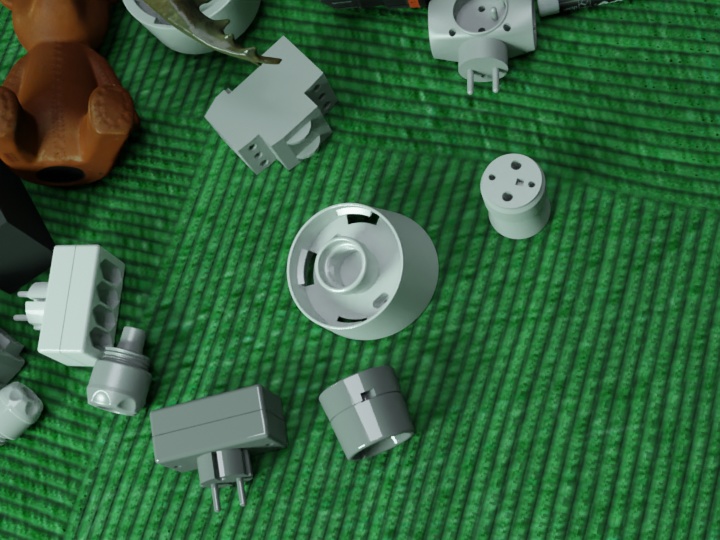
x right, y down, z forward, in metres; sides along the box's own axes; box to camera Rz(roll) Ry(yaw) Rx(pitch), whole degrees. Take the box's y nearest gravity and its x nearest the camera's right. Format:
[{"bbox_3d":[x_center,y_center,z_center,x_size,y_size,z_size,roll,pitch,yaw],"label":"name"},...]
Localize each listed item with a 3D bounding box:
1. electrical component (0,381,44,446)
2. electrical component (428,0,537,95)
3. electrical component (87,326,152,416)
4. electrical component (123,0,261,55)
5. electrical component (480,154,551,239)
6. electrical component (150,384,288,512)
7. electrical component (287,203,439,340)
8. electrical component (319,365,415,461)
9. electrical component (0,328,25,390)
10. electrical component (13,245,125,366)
[{"bbox_3d":[-0.268,0.114,0.802,0.061,0.035,0.035,-45,67,-2],"label":"electrical component"},{"bbox_3d":[0.092,-0.167,0.802,0.077,0.044,0.079,-2,71,13],"label":"electrical component"},{"bbox_3d":[-0.173,0.073,0.787,0.043,0.043,0.062,9,73,17],"label":"electrical component"},{"bbox_3d":[-0.132,-0.226,0.870,0.108,0.060,0.108,-5,70,13],"label":"electrical component"},{"bbox_3d":[0.109,-0.051,0.753,0.045,0.055,0.045,-5,70,13],"label":"electrical component"},{"bbox_3d":[-0.095,0.129,0.747,0.083,0.047,0.075,-15,69,9],"label":"electrical component"},{"bbox_3d":[0.000,0.000,0.771,0.099,0.064,0.099,-4,79,24],"label":"electrical component"},{"bbox_3d":[0.006,0.098,0.729,0.055,0.055,0.047,-25,71,5],"label":"electrical component"},{"bbox_3d":[-0.310,0.052,0.813,0.096,0.061,0.061,42,86,15],"label":"electrical component"},{"bbox_3d":[-0.227,0.027,0.815,0.076,0.047,0.083,0,72,14],"label":"electrical component"}]
